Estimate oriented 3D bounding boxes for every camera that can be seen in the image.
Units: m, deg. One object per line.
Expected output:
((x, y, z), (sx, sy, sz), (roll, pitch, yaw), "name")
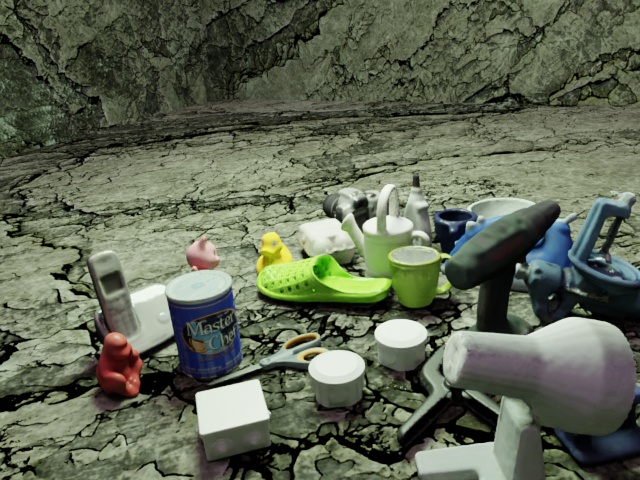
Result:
((0.080, -0.086, 1.424), (0.143, 0.101, 0.136), (-18, 26, -29), "camera")

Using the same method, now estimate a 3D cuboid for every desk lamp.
((0.209, 0.186, 0.610), (0.203, 0.214, 0.118), (-6, 23, -3), "desk lamp")

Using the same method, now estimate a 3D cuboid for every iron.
((0.361, 0.009, 1.093), (0.257, 0.141, 0.119), (3, 24, 18), "iron")

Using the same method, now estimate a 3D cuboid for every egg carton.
((0.012, 0.005, 1.264), (0.107, 0.069, 0.150), (-12, 24, -16), "egg carton")

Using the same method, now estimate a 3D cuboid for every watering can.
((0.126, -0.013, 1.124), (0.172, 0.194, 0.101), (-2, 23, 6), "watering can")

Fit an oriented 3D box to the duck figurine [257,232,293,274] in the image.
((-0.099, 0.024, 1.217), (0.077, 0.086, 0.105), (3, 24, 17), "duck figurine")

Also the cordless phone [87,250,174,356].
((-0.311, 0.094, 0.965), (0.093, 0.185, 0.148), (13, 29, 36), "cordless phone")

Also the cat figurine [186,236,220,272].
((-0.235, 0.052, 1.136), (0.067, 0.118, 0.128), (-4, 23, 3), "cat figurine")

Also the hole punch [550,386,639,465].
((0.335, 0.204, 0.702), (0.109, 0.091, 0.101), (-9, 23, -10), "hole punch")

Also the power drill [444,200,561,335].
((0.292, 0.058, 0.905), (0.230, 0.209, 0.075), (-19, 27, -30), "power drill")

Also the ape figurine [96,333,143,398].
((-0.306, 0.184, 0.870), (0.076, 0.092, 0.078), (7, 26, 26), "ape figurine")

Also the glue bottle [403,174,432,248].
((0.210, -0.059, 1.243), (0.037, 0.173, 0.078), (-16, 25, -24), "glue bottle")

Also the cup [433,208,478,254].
((0.283, -0.004, 1.201), (0.091, 0.095, 0.118), (2, 24, 15), "cup")

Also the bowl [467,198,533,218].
((0.410, -0.034, 1.273), (0.167, 0.075, 0.167), (-4, 23, 2), "bowl")

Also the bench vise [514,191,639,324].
((0.428, 0.033, 0.924), (0.207, 0.220, 0.121), (-8, 23, -7), "bench vise")
